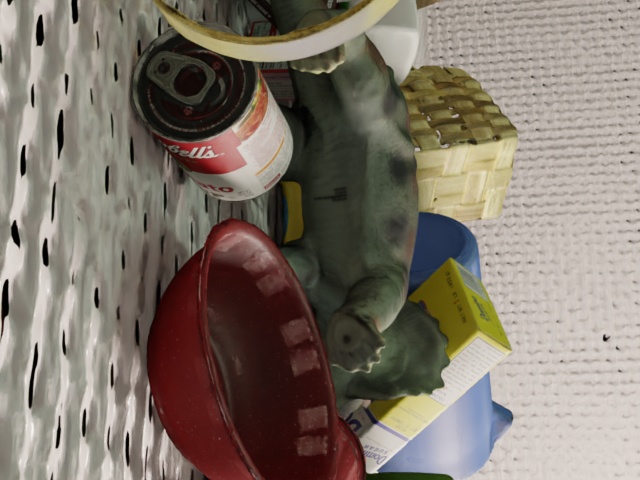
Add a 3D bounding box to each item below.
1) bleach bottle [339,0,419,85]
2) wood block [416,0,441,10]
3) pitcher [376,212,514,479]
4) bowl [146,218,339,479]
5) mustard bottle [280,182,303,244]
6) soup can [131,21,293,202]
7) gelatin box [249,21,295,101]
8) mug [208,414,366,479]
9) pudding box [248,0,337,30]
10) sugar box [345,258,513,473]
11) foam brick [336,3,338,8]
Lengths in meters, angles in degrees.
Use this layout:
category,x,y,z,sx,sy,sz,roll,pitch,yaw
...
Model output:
category,x,y,z,sx,sy,sz,roll,pitch,yaw
bleach bottle,0.048,-0.269,0.964,0.103,0.068,0.251,110,-18,-65
wood block,0.067,-0.315,1.139,0.206,0.091,0.090,-108,177,-59
pitcher,0.082,0.100,0.975,0.149,0.145,0.243,-32,132,-31
bowl,-0.046,0.072,0.576,0.162,0.055,0.162,-18,90,-72
mustard bottle,-0.005,0.001,0.899,0.096,0.058,0.191,67,21,-74
soup can,-0.056,-0.068,0.592,0.102,0.068,0.068,59,29,-71
gelatin box,-0.012,-0.135,0.802,0.073,0.089,0.030,-83,169,-48
mug,-0.029,0.164,0.657,0.081,0.093,0.117,-49,162,-69
pudding box,-0.026,-0.206,0.771,0.090,0.039,0.113,41,40,-25
sugar box,0.066,0.105,0.848,0.048,0.176,0.093,35,23,-27
foam brick,0.020,-0.217,1.131,0.078,0.053,0.051,63,26,-66
